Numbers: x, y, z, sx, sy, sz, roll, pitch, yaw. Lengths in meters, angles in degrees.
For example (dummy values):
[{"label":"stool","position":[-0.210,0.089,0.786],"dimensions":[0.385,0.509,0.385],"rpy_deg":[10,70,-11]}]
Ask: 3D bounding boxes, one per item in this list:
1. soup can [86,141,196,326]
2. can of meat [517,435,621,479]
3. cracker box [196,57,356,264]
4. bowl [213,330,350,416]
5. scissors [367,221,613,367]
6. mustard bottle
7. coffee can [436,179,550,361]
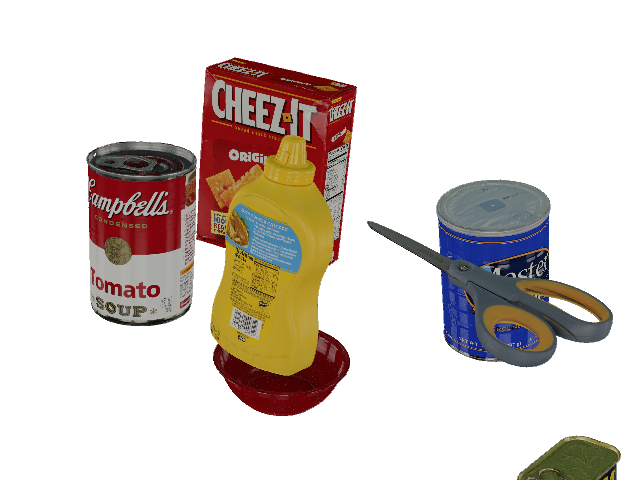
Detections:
[{"label":"soup can","position":[-0.115,-0.005,0.682],"dimensions":[0.068,0.102,0.068],"rpy_deg":[4,23,-2]},{"label":"can of meat","position":[0.218,0.233,0.933],"dimensions":[0.058,0.084,0.101],"rpy_deg":[13,27,41]},{"label":"cracker box","position":[-0.055,-0.084,1.219],"dimensions":[0.164,0.214,0.072],"rpy_deg":[17,26,24]},{"label":"bowl","position":[-0.046,0.160,1.265],"dimensions":[0.162,0.055,0.162],"rpy_deg":[3,25,-1]},{"label":"scissors","position":[0.094,0.034,0.720],"dimensions":[0.202,0.016,0.096],"rpy_deg":[18,36,29]},{"label":"mustard bottle","position":[-0.036,0.007,0.871],"dimensions":[0.096,0.192,0.058],"rpy_deg":[25,26,34]},{"label":"coffee can","position":[0.164,0.027,1.003],"dimensions":[0.103,0.140,0.103],"rpy_deg":[-5,28,3]}]
